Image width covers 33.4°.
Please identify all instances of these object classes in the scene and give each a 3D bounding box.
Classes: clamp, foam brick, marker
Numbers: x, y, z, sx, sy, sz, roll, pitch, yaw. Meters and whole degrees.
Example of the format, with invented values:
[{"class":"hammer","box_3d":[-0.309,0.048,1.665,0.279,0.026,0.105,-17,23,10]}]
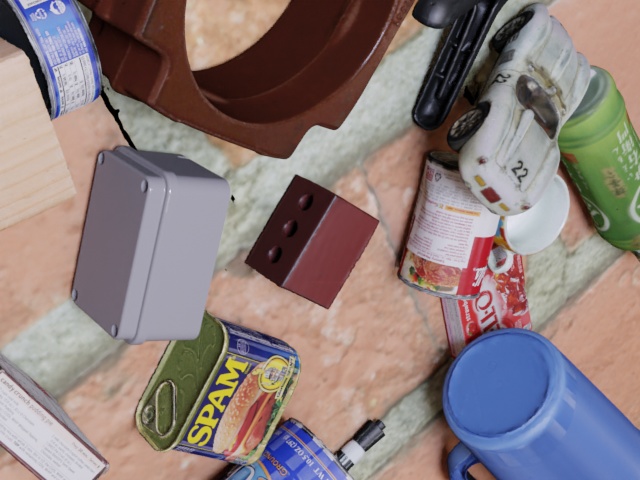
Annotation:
[{"class":"clamp","box_3d":[0.123,-0.184,0.773,0.209,0.036,0.164,-55,166,-20]},{"class":"foam brick","box_3d":[-0.005,0.001,0.774,0.051,0.053,0.078,29,91,-39]},{"class":"marker","box_3d":[0.010,0.195,0.891,0.121,0.020,0.020,-43,128,-13]}]

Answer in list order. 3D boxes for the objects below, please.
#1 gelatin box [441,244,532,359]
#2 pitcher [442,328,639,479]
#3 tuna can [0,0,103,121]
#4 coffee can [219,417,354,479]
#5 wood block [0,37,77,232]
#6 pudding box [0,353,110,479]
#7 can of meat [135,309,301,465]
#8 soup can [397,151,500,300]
[{"class":"gelatin box","box_3d":[0.143,0.057,0.918,0.073,0.030,0.089,-29,124,-22]},{"class":"pitcher","box_3d":[0.193,0.178,0.934,0.149,0.145,0.242,-57,136,-11]},{"class":"tuna can","box_3d":[-0.157,-0.111,0.596,0.033,0.086,0.086,-29,124,-24]},{"class":"coffee can","box_3d":[-0.043,0.219,0.810,0.140,0.103,0.102,-39,127,-15]},{"class":"wood block","box_3d":[-0.249,-0.030,0.563,0.205,0.091,0.090,-28,124,-23]},{"class":"pudding box","box_3d":[-0.191,0.105,0.663,0.039,0.090,0.113,-46,129,-11]},{"class":"can of meat","box_3d":[-0.071,0.109,0.773,0.083,0.058,0.102,24,96,-42]},{"class":"soup can","box_3d":[0.104,-0.012,0.836,0.068,0.069,0.102,1,109,-36]}]
